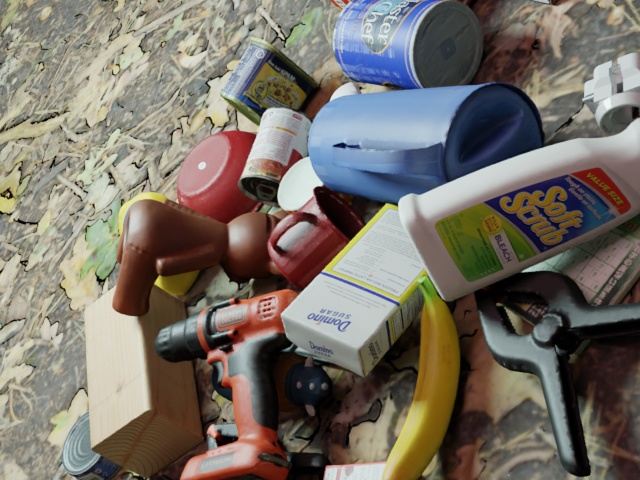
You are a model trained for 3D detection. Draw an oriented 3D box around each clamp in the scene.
[{"bbox_3d":[-0.068,0.240,1.053,0.172,0.039,0.120,18,69,53],"label":"clamp"},{"bbox_3d":[0.207,0.075,0.883,0.164,0.036,0.210,-47,38,4],"label":"clamp"}]

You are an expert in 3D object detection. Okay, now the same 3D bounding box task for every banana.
[{"bbox_3d":[0.093,0.134,0.949,0.037,0.069,0.197,-21,52,50],"label":"banana"}]

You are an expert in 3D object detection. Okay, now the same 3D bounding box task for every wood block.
[{"bbox_3d":[-0.204,0.151,1.216,0.091,0.090,0.206,-35,41,19],"label":"wood block"}]

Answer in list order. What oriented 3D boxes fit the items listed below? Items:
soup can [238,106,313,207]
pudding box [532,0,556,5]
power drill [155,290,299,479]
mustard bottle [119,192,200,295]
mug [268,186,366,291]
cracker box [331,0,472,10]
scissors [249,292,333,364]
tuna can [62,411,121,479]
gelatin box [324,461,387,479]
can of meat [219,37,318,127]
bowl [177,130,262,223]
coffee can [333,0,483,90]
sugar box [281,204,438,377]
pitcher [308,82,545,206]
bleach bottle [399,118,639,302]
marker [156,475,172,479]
[{"bbox_3d":[-0.051,-0.100,1.272,0.069,0.068,0.102,-7,56,42],"label":"soup can"},{"bbox_3d":[0.235,-0.312,1.174,0.090,0.039,0.114,-54,37,-2],"label":"pudding box"},{"bbox_3d":[-0.094,0.150,1.049,0.185,0.057,0.187,-19,59,32],"label":"power drill"},{"bbox_3d":[-0.212,-0.008,1.363,0.192,0.058,0.096,36,117,53],"label":"mustard bottle"},{"bbox_3d":[-0.007,0.001,1.117,0.082,0.117,0.093,-43,59,19],"label":"mug"},{"bbox_3d":[0.116,-0.348,1.293,0.214,0.072,0.164,22,78,51],"label":"cracker box"},{"bbox_3d":[-0.030,0.095,1.142,0.202,0.016,0.096,-9,55,41],"label":"scissors"},{"bbox_3d":[-0.262,0.241,1.248,0.086,0.033,0.086,-26,45,29],"label":"tuna can"},{"bbox_3d":[0.040,0.238,0.952,0.089,0.030,0.073,-14,54,38],"label":"gelatin box"},{"bbox_3d":[-0.065,-0.188,1.329,0.058,0.102,0.084,28,85,51],"label":"can of meat"},{"bbox_3d":[-0.129,-0.082,1.347,0.162,0.055,0.162,-26,45,30],"label":"bowl"},{"bbox_3d":[0.096,-0.218,1.188,0.141,0.102,0.103,20,77,51],"label":"coffee can"},{"bbox_3d":[0.053,0.044,1.007,0.093,0.048,0.176,22,54,33],"label":"sugar box"},{"bbox_3d":[0.088,-0.090,1.065,0.243,0.149,0.145,11,62,53],"label":"pitcher"},{"bbox_3d":[0.200,-0.041,0.909,0.251,0.102,0.068,-26,18,13],"label":"bleach bottle"},{"bbox_3d":[-0.135,0.269,1.112,0.121,0.020,0.020,9,68,48],"label":"marker"}]
